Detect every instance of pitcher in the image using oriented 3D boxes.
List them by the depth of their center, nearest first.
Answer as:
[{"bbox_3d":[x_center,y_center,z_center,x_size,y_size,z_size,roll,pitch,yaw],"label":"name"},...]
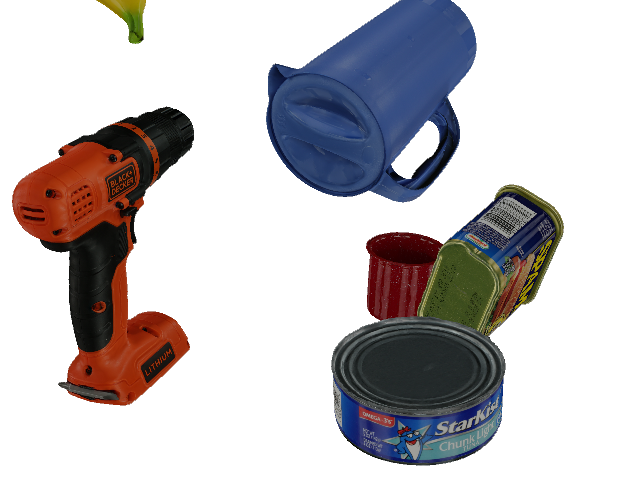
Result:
[{"bbox_3d":[0.070,-0.151,1.083,0.145,0.149,0.242,8,37,34],"label":"pitcher"}]

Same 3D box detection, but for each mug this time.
[{"bbox_3d":[0.107,0.048,1.226,0.117,0.081,0.093,11,25,18],"label":"mug"}]

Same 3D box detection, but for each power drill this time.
[{"bbox_3d":[-0.141,0.009,0.773,0.057,0.188,0.184,7,26,26],"label":"power drill"}]

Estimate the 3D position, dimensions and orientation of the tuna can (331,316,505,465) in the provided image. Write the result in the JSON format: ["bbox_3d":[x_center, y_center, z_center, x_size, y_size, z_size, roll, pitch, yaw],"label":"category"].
[{"bbox_3d":[0.048,0.074,0.533,0.086,0.034,0.086,-2,27,1],"label":"tuna can"}]

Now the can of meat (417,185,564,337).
[{"bbox_3d":[0.121,0.023,0.769,0.057,0.102,0.083,35,48,22],"label":"can of meat"}]

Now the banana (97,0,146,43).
[{"bbox_3d":[-0.206,-0.199,0.799,0.198,0.069,0.037,16,-37,18],"label":"banana"}]
